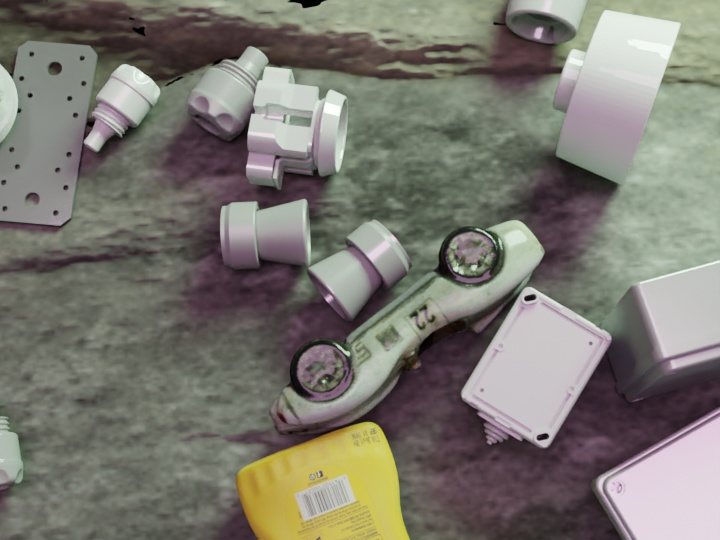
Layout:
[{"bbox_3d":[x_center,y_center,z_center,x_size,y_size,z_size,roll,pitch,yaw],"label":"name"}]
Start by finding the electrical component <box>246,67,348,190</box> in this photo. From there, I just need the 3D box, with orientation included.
[{"bbox_3d":[-0.040,-0.093,0.717,0.057,0.058,0.078,7,76,5],"label":"electrical component"}]

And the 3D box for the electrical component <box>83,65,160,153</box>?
[{"bbox_3d":[-0.166,-0.108,0.733,0.035,0.035,0.061,33,81,8],"label":"electrical component"}]

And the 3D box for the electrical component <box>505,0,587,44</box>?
[{"bbox_3d":[0.130,-0.188,0.742,0.055,0.055,0.047,14,80,4],"label":"electrical component"}]

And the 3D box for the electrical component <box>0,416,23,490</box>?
[{"bbox_3d":[-0.234,0.108,0.679,0.035,0.035,0.061,-13,74,-3],"label":"electrical component"}]

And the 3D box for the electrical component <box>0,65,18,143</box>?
[{"bbox_3d":[-0.278,-0.117,0.725,0.080,0.051,0.080,-1,75,5],"label":"electrical component"}]

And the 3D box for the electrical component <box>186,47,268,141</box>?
[{"bbox_3d":[-0.086,-0.123,0.732,0.043,0.043,0.062,32,77,8],"label":"electrical component"}]

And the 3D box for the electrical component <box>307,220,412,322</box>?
[{"bbox_3d":[0.000,0.000,0.699,0.055,0.045,0.045,-39,79,-9],"label":"electrical component"}]

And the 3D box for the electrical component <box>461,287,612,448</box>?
[{"bbox_3d":[0.106,0.068,0.677,0.062,0.061,0.096,31,87,8],"label":"electrical component"}]

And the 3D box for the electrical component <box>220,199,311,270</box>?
[{"bbox_3d":[-0.061,-0.023,0.705,0.055,0.045,0.045,-2,76,1],"label":"electrical component"}]

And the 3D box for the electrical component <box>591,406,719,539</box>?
[{"bbox_3d":[0.214,0.149,0.651,0.109,0.056,0.108,-30,78,-1],"label":"electrical component"}]

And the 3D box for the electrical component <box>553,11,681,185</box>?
[{"bbox_3d":[0.160,-0.115,0.698,0.060,0.108,0.108,19,77,11],"label":"electrical component"}]

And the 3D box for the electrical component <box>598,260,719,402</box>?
[{"bbox_3d":[0.213,0.033,0.657,0.109,0.108,0.056,-15,74,-3],"label":"electrical component"}]
